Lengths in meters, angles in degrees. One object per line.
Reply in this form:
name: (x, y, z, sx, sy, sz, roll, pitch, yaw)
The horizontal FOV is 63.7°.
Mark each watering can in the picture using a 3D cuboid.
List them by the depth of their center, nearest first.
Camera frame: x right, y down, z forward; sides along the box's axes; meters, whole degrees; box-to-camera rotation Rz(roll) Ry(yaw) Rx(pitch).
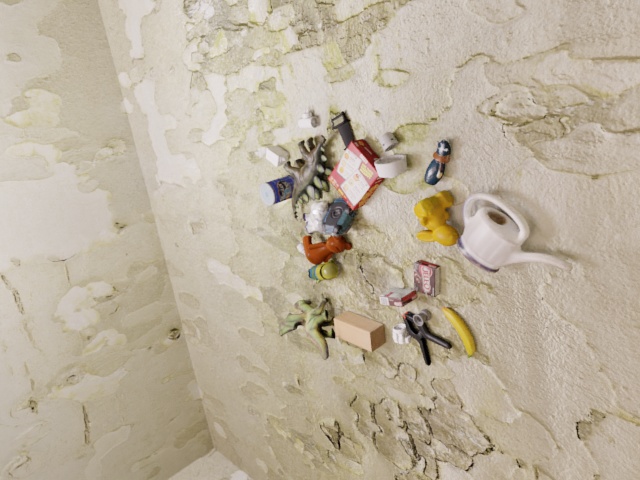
watering can: (0.540, 0.016, 1.508, 0.352, 0.105, 0.219, 49, 139, 24)

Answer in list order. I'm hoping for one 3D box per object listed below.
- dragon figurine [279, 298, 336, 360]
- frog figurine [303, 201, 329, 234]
dragon figurine: (-0.063, 0.383, 2.254, 0.242, 0.419, 0.120, -14, 118, 13)
frog figurine: (0.006, -0.104, 2.076, 0.122, 0.141, 0.156, 27, 133, -13)
